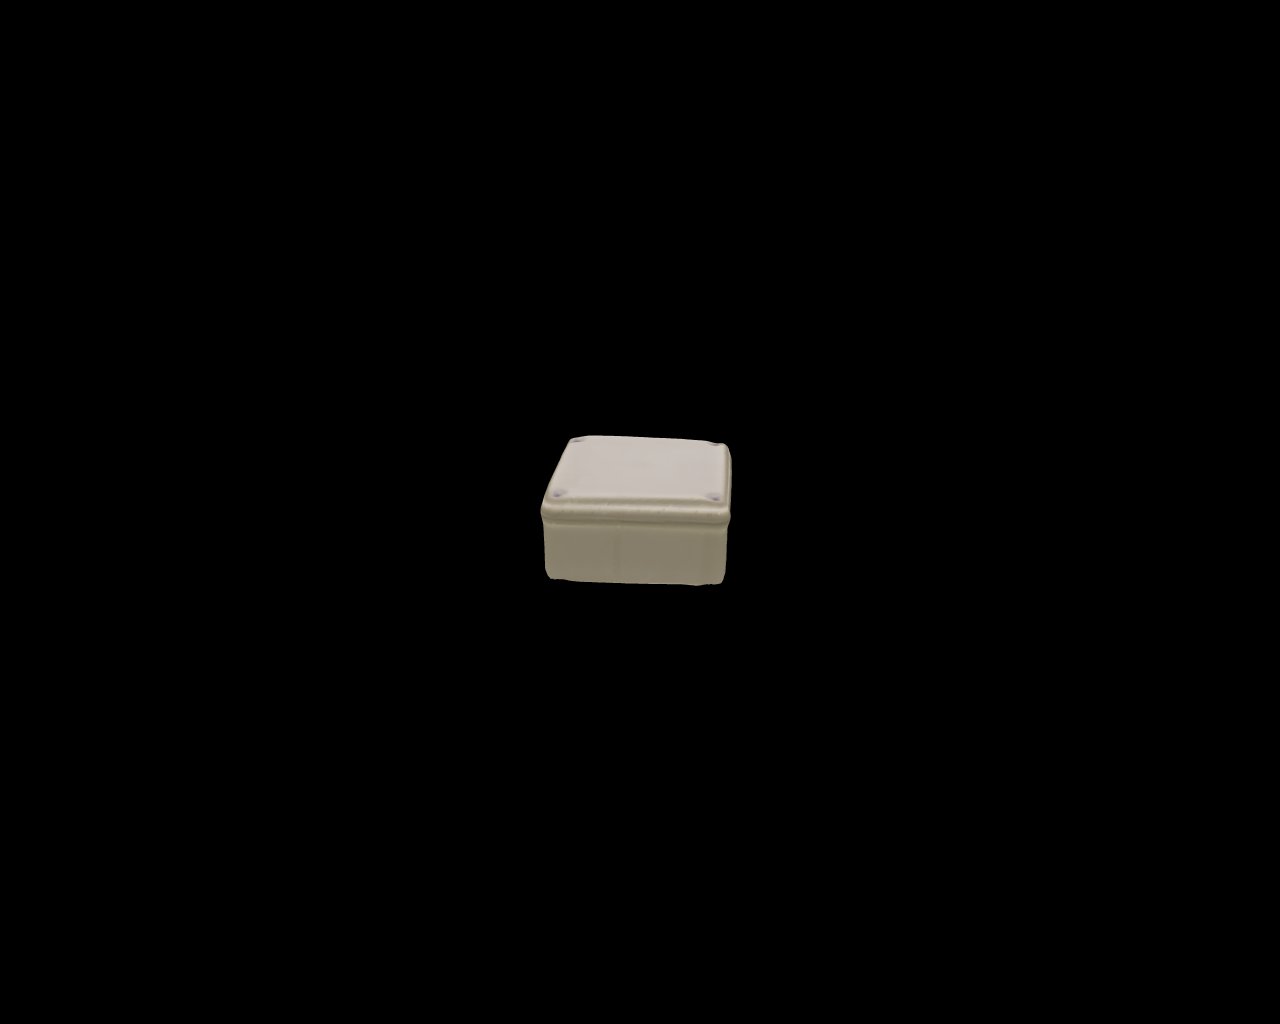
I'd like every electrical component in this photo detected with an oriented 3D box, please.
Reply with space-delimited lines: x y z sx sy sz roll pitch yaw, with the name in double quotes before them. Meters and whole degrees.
"electrical component" 0.001 -0.003 0.650 0.109 0.056 0.109 2 24 5
